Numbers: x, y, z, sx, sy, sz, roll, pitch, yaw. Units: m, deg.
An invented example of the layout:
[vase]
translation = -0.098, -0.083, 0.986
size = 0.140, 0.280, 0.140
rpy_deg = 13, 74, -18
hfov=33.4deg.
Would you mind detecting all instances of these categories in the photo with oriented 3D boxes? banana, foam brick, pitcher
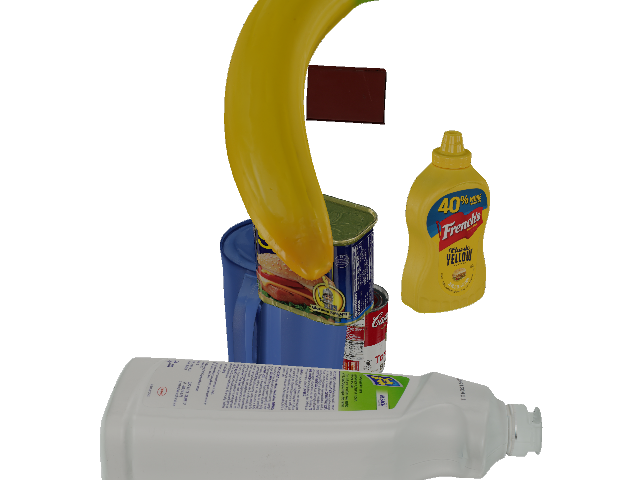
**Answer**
[banana]
translation = -0.012, -0.071, 0.507
size = 0.069, 0.197, 0.037
rpy_deg = 10, -34, 5
[foam brick]
translation = 0.025, -0.142, 1.039
size = 0.078, 0.051, 0.053
rpy_deg = 3, 13, 2
[pitcher]
translation = -0.039, 0.109, 1.079
size = 0.149, 0.243, 0.145
rpy_deg = -10, 29, -23

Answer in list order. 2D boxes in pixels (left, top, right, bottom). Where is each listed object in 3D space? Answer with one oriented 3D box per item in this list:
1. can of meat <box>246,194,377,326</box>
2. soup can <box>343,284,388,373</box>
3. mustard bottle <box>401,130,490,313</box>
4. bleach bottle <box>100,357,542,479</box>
[can of meat]
translation = -0.006, 0.013, 0.845
size = 0.102, 0.084, 0.057
rpy_deg = 18, 37, 30
[soup can]
translation = 0.048, 0.111, 1.307
size = 0.068, 0.102, 0.068
rpy_deg = 0, 29, 0
[mustard bottle]
translation = 0.135, -0.022, 1.132
size = 0.096, 0.192, 0.058
rpy_deg = -11, 24, -26
[bleach bottle]
translation = 0.004, 0.114, 0.632
size = 0.251, 0.068, 0.102
rpy_deg = 1, 20, 2
